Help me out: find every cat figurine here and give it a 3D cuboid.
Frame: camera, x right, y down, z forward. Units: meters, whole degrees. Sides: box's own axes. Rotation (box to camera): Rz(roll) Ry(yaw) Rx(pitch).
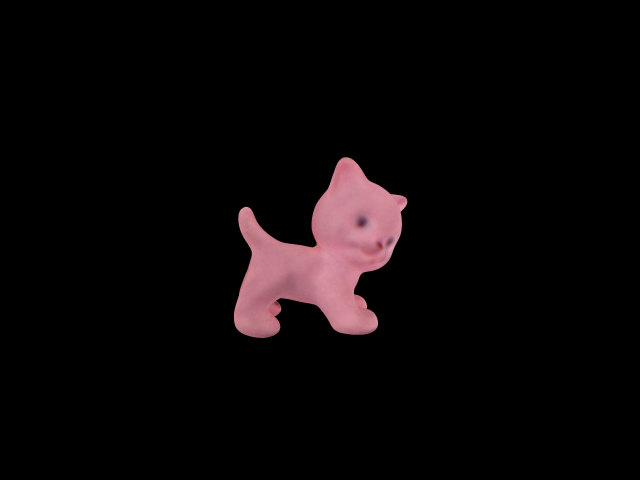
[{"bbox_3d":[0.004,0.001,0.400,0.128,0.118,0.067,-1,9,-7],"label":"cat figurine"}]
